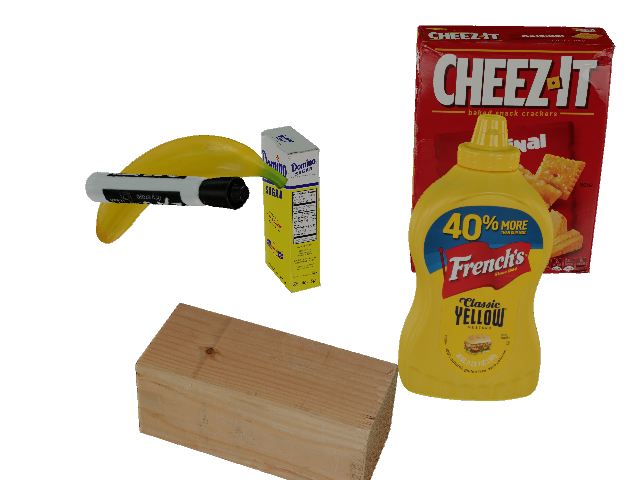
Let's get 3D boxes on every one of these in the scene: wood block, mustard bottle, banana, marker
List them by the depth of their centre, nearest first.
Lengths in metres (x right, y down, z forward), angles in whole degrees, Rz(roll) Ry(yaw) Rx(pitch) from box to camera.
[{"bbox_3d":[-0.092,-0.030,0.633,0.121,0.020,0.020,4,3,36],"label":"marker"},{"bbox_3d":[0.107,0.011,0.721,0.096,0.192,0.058,3,15,-1],"label":"mustard bottle"},{"bbox_3d":[-0.126,-0.048,0.901,0.198,0.069,0.037,-15,17,29],"label":"banana"},{"bbox_3d":[-0.046,0.138,0.926,0.206,0.090,0.090,15,39,14],"label":"wood block"}]

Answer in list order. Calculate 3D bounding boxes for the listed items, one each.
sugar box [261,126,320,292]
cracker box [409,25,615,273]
[{"bbox_3d":[-0.036,-0.037,1.261,0.048,0.176,0.093,-13,26,-20],"label":"sugar box"},{"bbox_3d":[0.163,-0.077,0.944,0.164,0.214,0.072,1,24,3],"label":"cracker box"}]
